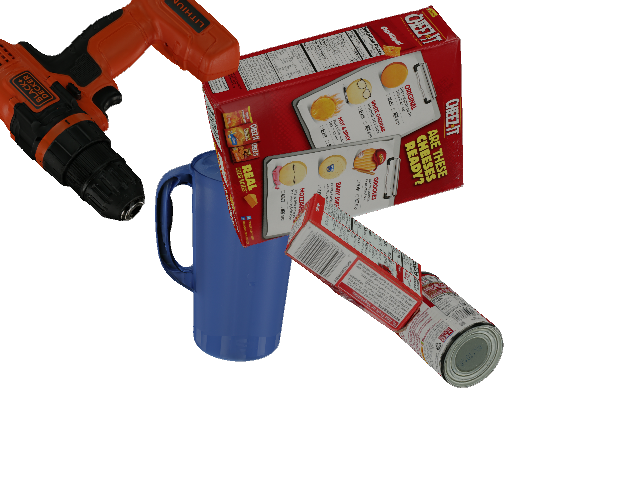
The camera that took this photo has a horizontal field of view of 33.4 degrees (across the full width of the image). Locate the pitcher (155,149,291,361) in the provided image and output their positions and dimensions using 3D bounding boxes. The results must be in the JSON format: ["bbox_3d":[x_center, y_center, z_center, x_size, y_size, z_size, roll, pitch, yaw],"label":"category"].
[{"bbox_3d":[-0.105,0.018,1.281,0.149,0.243,0.144,20,26,30],"label":"pitcher"}]

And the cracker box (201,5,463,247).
[{"bbox_3d":[0.013,-0.099,0.935,0.213,0.164,0.072,-17,44,-8],"label":"cracker box"}]

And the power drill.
[{"bbox_3d":[-0.154,-0.119,0.833,0.187,0.184,0.057,-38,-14,-31],"label":"power drill"}]

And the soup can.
[{"bbox_3d":[0.113,0.081,0.984,0.068,0.068,0.102,0,25,-31],"label":"soup can"}]

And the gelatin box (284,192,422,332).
[{"bbox_3d":[0.022,0.013,0.673,0.089,0.030,0.073,36,15,-7],"label":"gelatin box"}]
